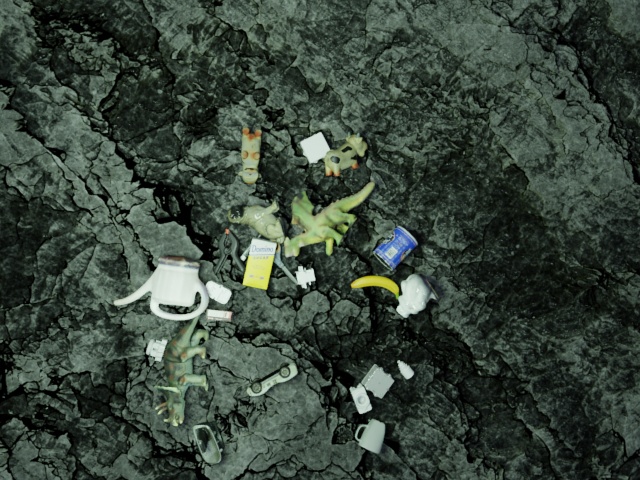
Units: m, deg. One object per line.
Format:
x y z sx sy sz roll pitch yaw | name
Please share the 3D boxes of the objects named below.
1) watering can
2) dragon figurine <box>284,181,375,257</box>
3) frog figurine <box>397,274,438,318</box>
-0.559 0.164 1.840 0.348 0.103 0.226 8 82 7 | watering can
0.006 -0.097 1.921 0.243 0.121 0.412 31 83 3 | dragon figurine
0.347 0.209 1.939 0.159 0.120 0.140 -34 60 2 | frog figurine
